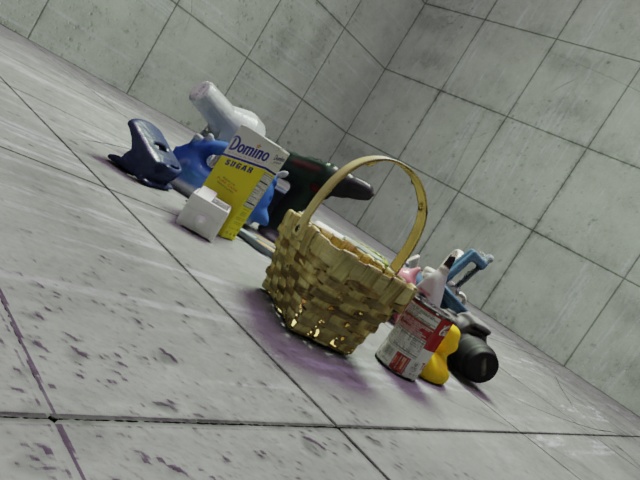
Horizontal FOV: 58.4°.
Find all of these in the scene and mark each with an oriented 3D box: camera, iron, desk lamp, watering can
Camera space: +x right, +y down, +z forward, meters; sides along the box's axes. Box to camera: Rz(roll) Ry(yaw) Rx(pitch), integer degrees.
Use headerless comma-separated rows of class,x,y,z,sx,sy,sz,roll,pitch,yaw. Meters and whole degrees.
camera,0.252,0.183,1.019,0.143,0.101,0.136,30,6,-17
iron,-0.196,-0.134,1.140,0.259,0.141,0.118,31,6,-12
desk lamp,-0.244,-0.217,1.229,0.204,0.213,0.117,26,8,-48
watering can,0.288,0.103,1.417,0.173,0.194,0.100,29,6,-24

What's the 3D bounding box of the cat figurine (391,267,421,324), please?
cat figurine,0.162,0.101,1.150,0.067,0.117,0.128,31,6,-7

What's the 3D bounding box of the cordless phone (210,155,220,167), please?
cordless phone,-0.216,-0.196,1.340,0.094,0.185,0.147,29,6,-24

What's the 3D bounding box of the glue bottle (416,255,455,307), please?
glue bottle,0.239,0.107,1.230,0.077,0.173,0.037,36,7,40

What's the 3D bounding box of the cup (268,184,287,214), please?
cup,-0.119,-0.087,1.379,0.091,0.095,0.118,37,8,41

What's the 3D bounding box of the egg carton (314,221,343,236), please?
egg carton,0.013,0.005,1.421,0.107,0.069,0.150,31,6,-7

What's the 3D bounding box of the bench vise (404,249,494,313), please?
bench vise,0.280,0.098,1.290,0.208,0.219,0.121,30,6,-17

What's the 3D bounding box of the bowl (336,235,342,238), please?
bowl,0.076,0.058,1.277,0.167,0.074,0.167,32,6,-3

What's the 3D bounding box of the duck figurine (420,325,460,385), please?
duck figurine,0.174,0.162,0.858,0.077,0.086,0.105,35,7,29

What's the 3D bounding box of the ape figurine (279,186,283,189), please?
ape figurine,-0.118,-0.093,1.446,0.078,0.092,0.076,29,6,-24

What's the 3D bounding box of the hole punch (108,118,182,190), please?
hole punch,-0.294,-0.150,1.009,0.101,0.091,0.109,33,6,12

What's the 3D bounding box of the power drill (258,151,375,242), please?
power drill,-0.028,-0.078,1.212,0.229,0.208,0.076,33,6,12
